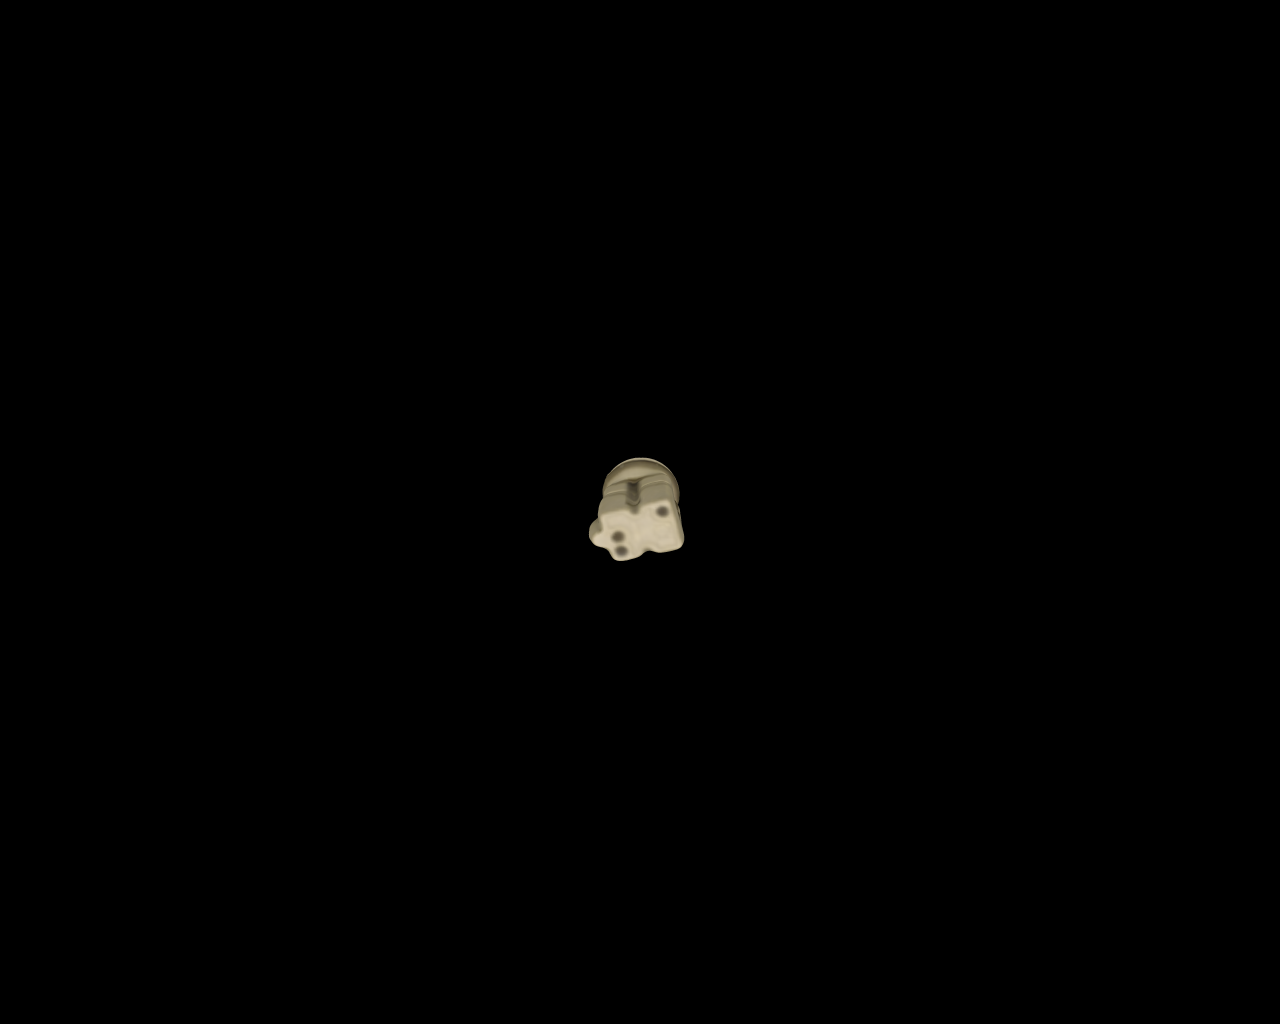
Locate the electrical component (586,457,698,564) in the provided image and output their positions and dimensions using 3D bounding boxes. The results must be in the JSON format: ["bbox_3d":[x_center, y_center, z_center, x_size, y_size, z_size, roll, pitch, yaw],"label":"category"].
[{"bbox_3d":[0.001,-0.003,0.650,0.066,0.048,0.055,-11,30,7],"label":"electrical component"}]
